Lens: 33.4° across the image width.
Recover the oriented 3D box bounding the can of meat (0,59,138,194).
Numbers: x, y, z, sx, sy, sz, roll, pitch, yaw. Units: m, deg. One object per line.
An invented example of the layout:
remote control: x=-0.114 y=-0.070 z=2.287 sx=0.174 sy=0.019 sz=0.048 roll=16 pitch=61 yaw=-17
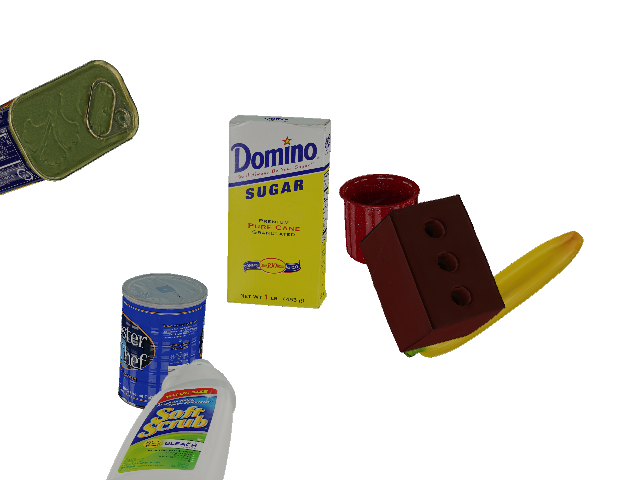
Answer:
can of meat: x=-0.185 y=-0.071 z=0.704 sx=0.084 sy=0.057 sz=0.101 roll=-13 pitch=19 yaw=38

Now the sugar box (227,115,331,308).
sugar box: x=-0.040 y=-0.027 z=1.008 sx=0.093 sy=0.176 sz=0.048 roll=3 pitch=15 yaw=8

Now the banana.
banana: x=0.164 y=0.058 z=1.013 sx=0.198 sy=0.037 sz=0.069 roll=-36 pitch=-2 yaw=-1

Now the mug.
mug: x=0.077 y=-0.027 z=1.257 sx=0.093 sy=0.081 sz=0.117 roll=17 pitch=33 yaw=33

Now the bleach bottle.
bleach bottle: x=-0.134 y=0.182 z=0.987 sx=0.102 sy=0.068 sz=0.251 roll=-1 pitch=22 yaw=2

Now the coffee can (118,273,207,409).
coffee can: x=-0.194 y=0.123 z=1.306 sx=0.103 sy=0.140 sz=0.103 roll=5 pitch=18 yaw=-2

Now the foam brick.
foam brick: x=0.067 y=0.021 z=0.652 sx=0.052 sy=0.078 sz=0.051 roll=-14 pitch=-16 yaw=-26
